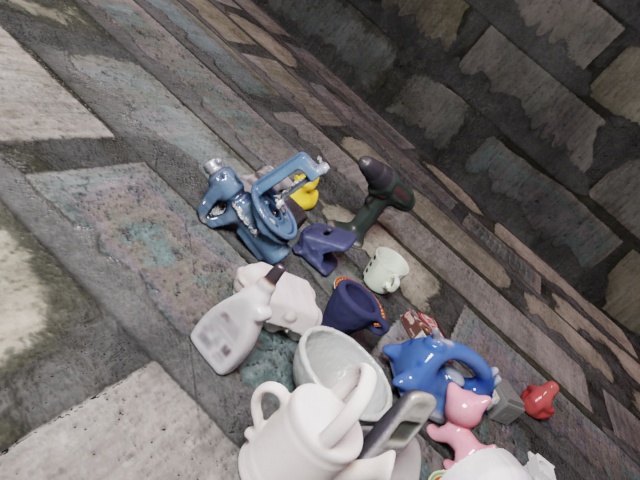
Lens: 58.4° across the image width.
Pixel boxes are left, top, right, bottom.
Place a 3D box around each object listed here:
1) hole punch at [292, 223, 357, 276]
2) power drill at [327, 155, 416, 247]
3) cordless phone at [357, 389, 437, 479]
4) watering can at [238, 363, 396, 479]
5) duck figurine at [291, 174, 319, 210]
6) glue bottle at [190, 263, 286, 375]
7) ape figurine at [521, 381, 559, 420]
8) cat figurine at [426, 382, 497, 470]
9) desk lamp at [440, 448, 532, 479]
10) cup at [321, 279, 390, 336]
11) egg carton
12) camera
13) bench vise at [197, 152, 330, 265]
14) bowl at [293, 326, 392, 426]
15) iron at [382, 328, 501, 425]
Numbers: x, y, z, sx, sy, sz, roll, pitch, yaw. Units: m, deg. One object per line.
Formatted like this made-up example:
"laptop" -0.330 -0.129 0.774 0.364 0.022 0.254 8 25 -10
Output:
"hole punch" 0.011 0.004 1.170 0.101 0.091 0.109 41 23 1
"power drill" 0.116 -0.085 1.344 0.231 0.208 0.075 15 33 -46
"cordless phone" 0.100 0.262 0.719 0.148 0.185 0.094 19 31 -41
"watering can" 0.007 0.216 0.646 0.173 0.194 0.101 30 25 -23
"duck figurine" -0.034 -0.122 1.337 0.105 0.086 0.077 11 36 -50
"glue bottle" -0.096 0.093 0.737 0.078 0.173 0.037 48 24 17
"ape figurine" 0.501 0.355 1.290 0.076 0.092 0.077 19 31 -41
"cat figurine" 0.241 0.305 0.944 0.067 0.117 0.127 19 30 -40
"desk lamp" 0.172 0.363 0.609 0.118 0.213 0.203 26 26 -30
"cup" 0.054 0.138 0.988 0.117 0.095 0.092 42 23 5
"egg carton" -0.067 0.099 0.906 0.151 0.069 0.107 25 27 -32
"camera" -0.093 -0.076 1.143 0.137 0.100 0.143 43 23 6
"bench vise" -0.099 -0.082 0.991 0.208 0.219 0.121 31 24 -22
"bowl" 0.020 0.210 0.831 0.168 0.074 0.167 33 24 -16
"iron" 0.241 0.245 1.024 0.259 0.141 0.118 29 25 -25
